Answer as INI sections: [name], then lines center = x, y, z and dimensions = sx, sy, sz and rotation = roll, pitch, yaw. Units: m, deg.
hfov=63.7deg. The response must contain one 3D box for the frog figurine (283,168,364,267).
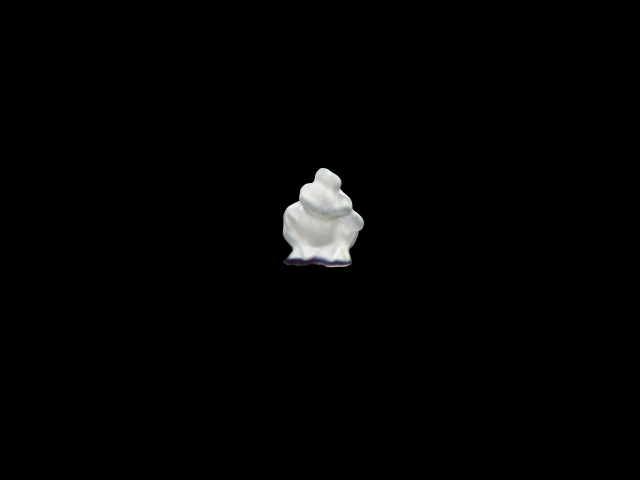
[frog figurine]
center = 0.003, -0.043, 0.850
dimensions = 0.138, 0.157, 0.124
rotation = 9, 17, 31
